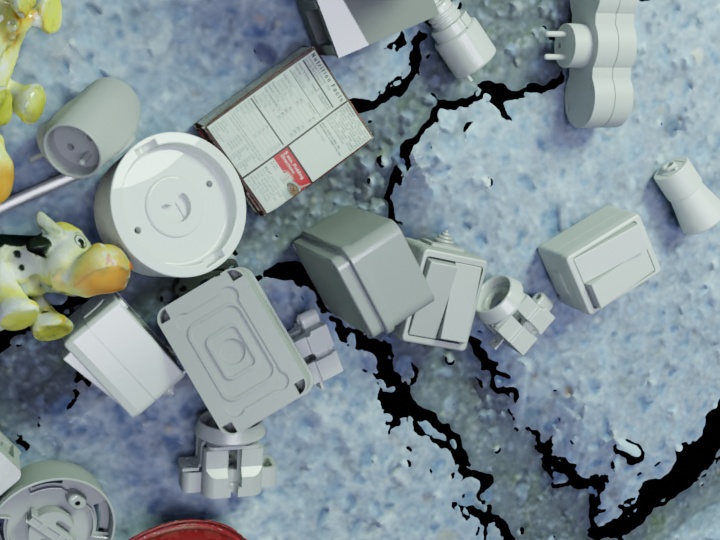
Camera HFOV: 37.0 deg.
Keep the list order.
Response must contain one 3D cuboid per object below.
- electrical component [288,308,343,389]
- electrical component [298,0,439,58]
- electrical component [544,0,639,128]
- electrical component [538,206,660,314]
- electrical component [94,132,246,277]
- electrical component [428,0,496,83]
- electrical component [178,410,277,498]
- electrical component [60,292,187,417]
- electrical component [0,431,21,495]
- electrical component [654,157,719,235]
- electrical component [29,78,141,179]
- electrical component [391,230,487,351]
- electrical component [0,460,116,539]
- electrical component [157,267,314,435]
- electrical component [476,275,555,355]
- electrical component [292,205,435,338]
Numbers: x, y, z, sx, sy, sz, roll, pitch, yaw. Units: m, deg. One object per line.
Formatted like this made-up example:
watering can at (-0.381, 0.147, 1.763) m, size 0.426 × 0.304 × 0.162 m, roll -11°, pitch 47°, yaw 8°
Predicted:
electrical component at (-0.052, 0.072, 0.887) m, size 0.055 × 0.048 × 0.066 m, roll -26°, pitch 109°, yaw -20°
electrical component at (-0.013, -0.249, 0.821) m, size 0.089 × 0.062 × 0.150 m, roll -26°, pitch 108°, yaw -12°
electrical component at (0.189, -0.189, 0.909) m, size 0.074 × 0.052 × 0.138 m, roll -3°, pitch 103°, yaw -18°
electrical component at (0.219, -0.012, 0.953) m, size 0.096 × 0.061 × 0.061 m, roll -31°, pitch 109°, yaw -11°
electrical component at (-0.148, -0.045, 0.814) m, size 0.108 × 0.060 × 0.108 m, roll 5°, pitch 82°, yaw -33°
electrical component at (0.078, -0.193, 0.876) m, size 0.040 × 0.040 × 0.078 m, roll -41°, pitch 111°, yaw -7°
electrical component at (-0.107, 0.148, 0.877) m, size 0.078 × 0.058 × 0.057 m, roll 0°, pitch 104°, yaw -19°
electrical component at (-0.182, 0.068, 0.831) m, size 0.061 × 0.062 × 0.096 m, roll -41°, pitch 111°, yaw -7°
electrical component at (-0.334, 0.123, 0.791) m, size 0.089 × 0.062 × 0.150 m, roll -41°, pitch 111°, yaw -7°
electrical component at (0.298, -0.070, 0.979) m, size 0.044 × 0.044 × 0.065 m, roll -40°, pitch 106°, yaw -7°
electrical component at (-0.208, -0.098, 0.785) m, size 0.079 × 0.077 × 0.044 m, roll -19°, pitch 118°, yaw 25°
electrical component at (0.065, 0.015, 0.905) m, size 0.062 × 0.061 × 0.096 m, roll 11°, pitch 98°, yaw -21°
electrical component at (-0.242, 0.198, 0.837) m, size 0.099 × 0.064 × 0.099 m, roll -4°, pitch 103°, yaw -18°
electrical component at (-0.095, 0.061, 0.829) m, size 0.078 × 0.057 × 0.113 m, roll -31°, pitch 88°, yaw 0°
electrical component at (0.131, 0.037, 0.942) m, size 0.066 × 0.048 × 0.055 m, roll -49°, pitch 119°, yaw -4°
electrical component at (0.000, 0.000, 0.852) m, size 0.057 × 0.113 × 0.078 m, roll -33°, pitch 110°, yaw -13°
